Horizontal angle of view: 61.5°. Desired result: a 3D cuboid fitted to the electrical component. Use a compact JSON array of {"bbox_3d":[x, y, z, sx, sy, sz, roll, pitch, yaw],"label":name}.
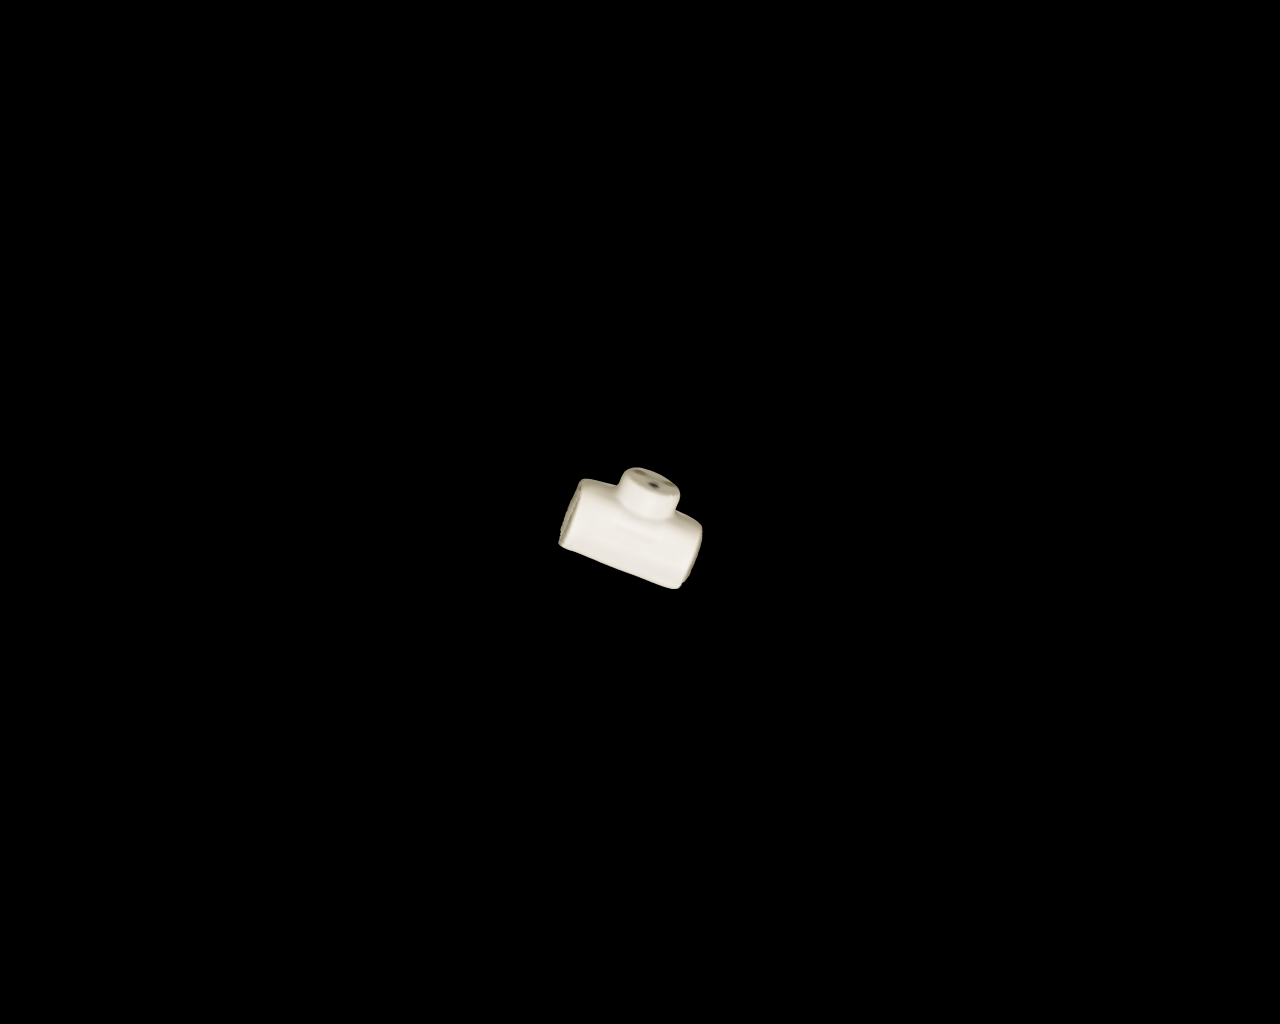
[{"bbox_3d":[0.001,-0.003,0.650,0.077,0.079,0.043,21,18,-7],"label":"electrical component"}]
